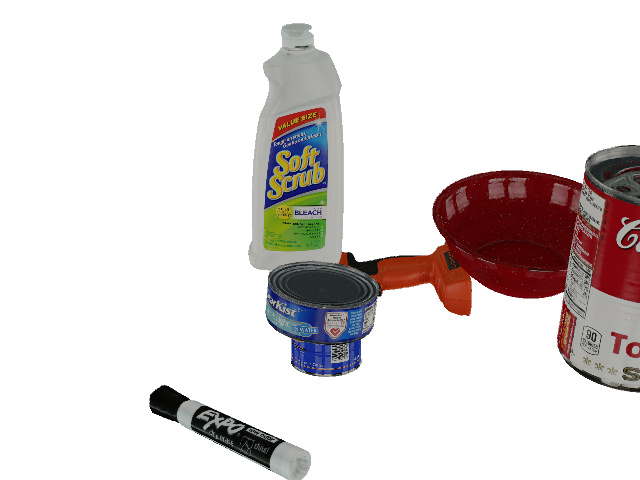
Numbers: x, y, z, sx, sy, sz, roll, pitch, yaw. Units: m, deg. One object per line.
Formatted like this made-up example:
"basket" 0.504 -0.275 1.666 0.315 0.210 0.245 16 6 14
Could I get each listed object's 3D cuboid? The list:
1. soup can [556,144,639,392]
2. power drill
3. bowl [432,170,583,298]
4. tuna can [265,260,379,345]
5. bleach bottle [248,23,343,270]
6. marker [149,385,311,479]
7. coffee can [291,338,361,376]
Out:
"soup can" 0.155 0.013 0.517 0.068 0.102 0.068 2 27 -1
"power drill" 0.076 0.055 1.230 0.187 0.057 0.184 -2 28 -1
"bowl" 0.174 0.001 0.910 0.162 0.055 0.162 1 33 -1
"tuna can" 0.001 0.047 0.819 0.086 0.034 0.086 5 21 -2
"bleach bottle" -0.028 -0.093 1.082 0.102 0.251 0.068 0 26 4
"marker" -0.057 0.111 0.626 0.121 0.020 0.020 17 10 37
"coffee can" 0.008 0.107 1.510 0.103 0.140 0.103 0 19 0
